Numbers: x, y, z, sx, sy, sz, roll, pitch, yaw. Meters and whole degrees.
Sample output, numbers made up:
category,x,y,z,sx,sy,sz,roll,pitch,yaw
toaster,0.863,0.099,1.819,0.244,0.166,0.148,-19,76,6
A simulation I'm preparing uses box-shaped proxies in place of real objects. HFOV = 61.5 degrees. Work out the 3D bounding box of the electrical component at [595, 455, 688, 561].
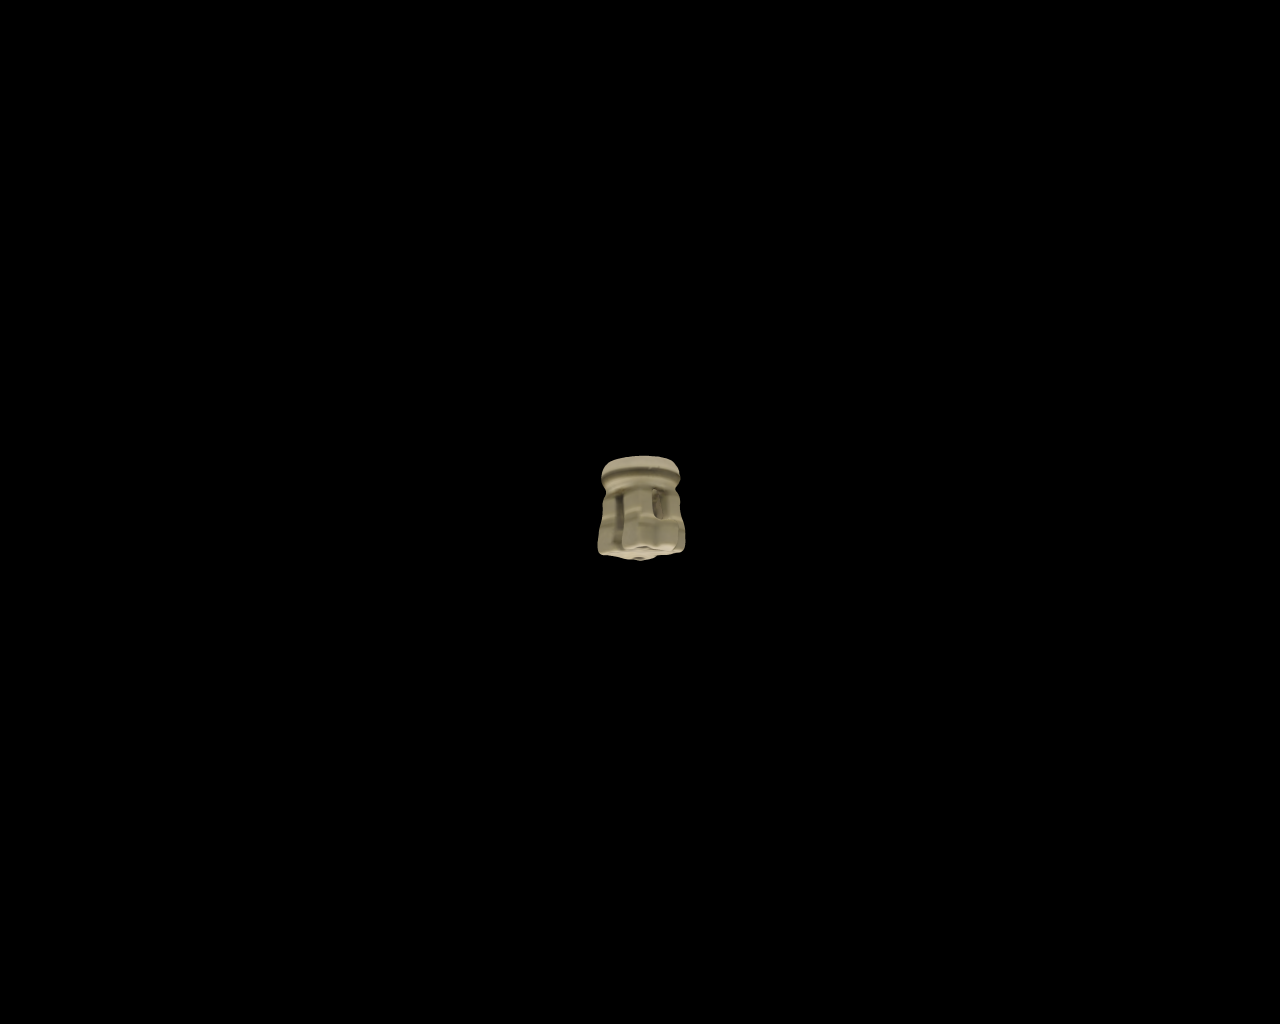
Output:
category,x,y,z,sx,sy,sz,roll,pitch,yaw
electrical component,0.001,-0.003,0.650,0.048,0.055,0.066,11,-17,-38
